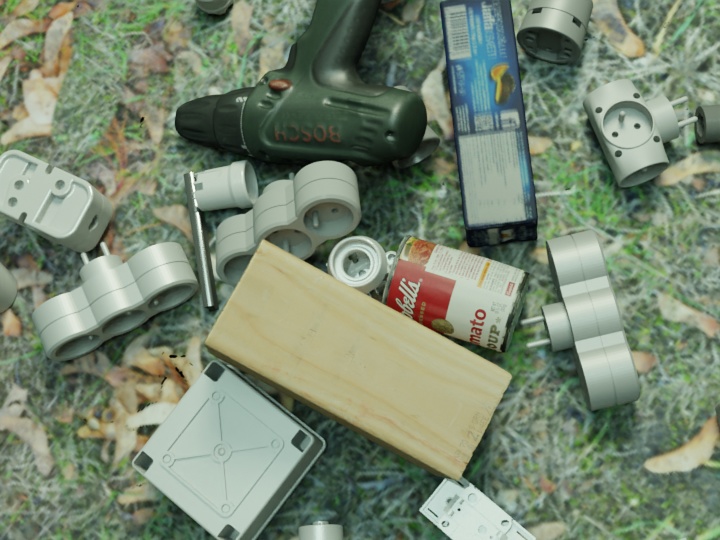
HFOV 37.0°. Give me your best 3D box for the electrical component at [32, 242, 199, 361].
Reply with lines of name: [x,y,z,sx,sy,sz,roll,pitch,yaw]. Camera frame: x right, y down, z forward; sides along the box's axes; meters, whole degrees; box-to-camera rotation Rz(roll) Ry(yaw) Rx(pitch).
electrical component: [-0.211,0.012,0.899,0.138,0.052,0.073,-28,72,1]

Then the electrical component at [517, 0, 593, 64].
electrical component: [0.165,-0.208,0.900,0.055,0.055,0.047,17,75,12]

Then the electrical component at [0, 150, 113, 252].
electrical component: [-0.265,-0.057,0.921,0.095,0.059,0.053,24,81,13]

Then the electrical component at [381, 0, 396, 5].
electrical component: [0.017,-0.270,0.933,0.095,0.059,0.053,-19,74,3]

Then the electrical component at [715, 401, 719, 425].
electrical component: [0.368,0.126,0.782,0.186,0.060,0.105,-12,75,5]

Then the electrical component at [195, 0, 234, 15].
electrical component: [-0.134,-0.252,0.950,0.035,0.061,0.035,-2,76,8]

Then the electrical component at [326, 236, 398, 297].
electrical component: [0.000,0.000,0.870,0.066,0.055,0.048,-29,74,0]

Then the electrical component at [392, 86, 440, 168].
electrical component: [0.035,-0.120,0.901,0.045,0.045,0.055,-28,74,0]

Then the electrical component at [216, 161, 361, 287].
electrical component: [-0.061,-0.048,0.875,0.138,0.052,0.073,-31,45,27]

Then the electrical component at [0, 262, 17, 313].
electrical component: [-0.335,-0.006,0.909,0.043,0.077,0.079,-31,73,0]

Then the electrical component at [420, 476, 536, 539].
electrical component: [0.087,0.190,0.806,0.081,0.064,0.042,38,83,15]

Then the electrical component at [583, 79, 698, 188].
electrical component: [0.232,-0.117,0.871,0.079,0.044,0.077,-21,74,3]

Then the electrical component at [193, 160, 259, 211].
electrical component: [-0.114,-0.070,0.913,0.046,0.040,0.040,-8,75,12]

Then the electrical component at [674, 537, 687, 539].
electrical component: [0.219,0.261,0.764,0.063,0.079,0.121,-28,71,31]

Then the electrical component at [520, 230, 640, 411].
electrical component: [0.163,0.042,0.837,0.074,0.052,0.138,-14,74,5]

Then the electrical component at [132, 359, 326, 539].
electrical component: [-0.102,0.145,0.848,0.109,0.056,0.108,36,84,15]

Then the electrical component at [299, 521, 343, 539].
electrical component: [-0.029,0.227,0.826,0.044,0.044,0.065,-5,71,7]
